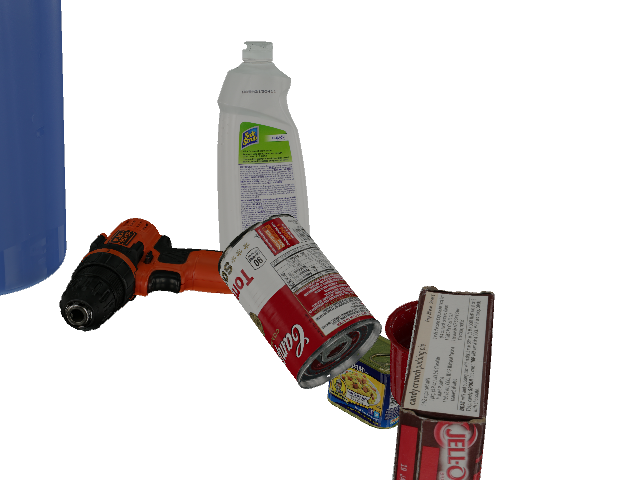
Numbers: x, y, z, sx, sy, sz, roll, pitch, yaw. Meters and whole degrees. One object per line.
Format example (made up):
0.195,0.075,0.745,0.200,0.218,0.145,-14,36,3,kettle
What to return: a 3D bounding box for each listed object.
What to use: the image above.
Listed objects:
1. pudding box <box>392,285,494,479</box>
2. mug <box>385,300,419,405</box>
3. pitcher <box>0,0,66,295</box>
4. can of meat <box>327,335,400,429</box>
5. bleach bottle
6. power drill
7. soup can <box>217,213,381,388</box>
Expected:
0.054,0.084,0.471,0.039,0.090,0.113,7,25,6,pudding box
0.117,0.111,1.043,0.093,0.081,0.117,26,42,35,mug
-0.232,-0.086,0.675,0.149,0.243,0.145,-3,26,-11,pitcher
0.057,0.159,1.234,0.102,0.084,0.057,25,31,37,can of meat
-0.056,-0.079,1.111,0.102,0.251,0.068,-5,16,-22,bleach bottle
-0.112,0.037,0.905,0.187,0.057,0.184,10,22,3,power drill
-0.015,0.040,0.724,0.068,0.102,0.068,-32,-23,-16,soup can
